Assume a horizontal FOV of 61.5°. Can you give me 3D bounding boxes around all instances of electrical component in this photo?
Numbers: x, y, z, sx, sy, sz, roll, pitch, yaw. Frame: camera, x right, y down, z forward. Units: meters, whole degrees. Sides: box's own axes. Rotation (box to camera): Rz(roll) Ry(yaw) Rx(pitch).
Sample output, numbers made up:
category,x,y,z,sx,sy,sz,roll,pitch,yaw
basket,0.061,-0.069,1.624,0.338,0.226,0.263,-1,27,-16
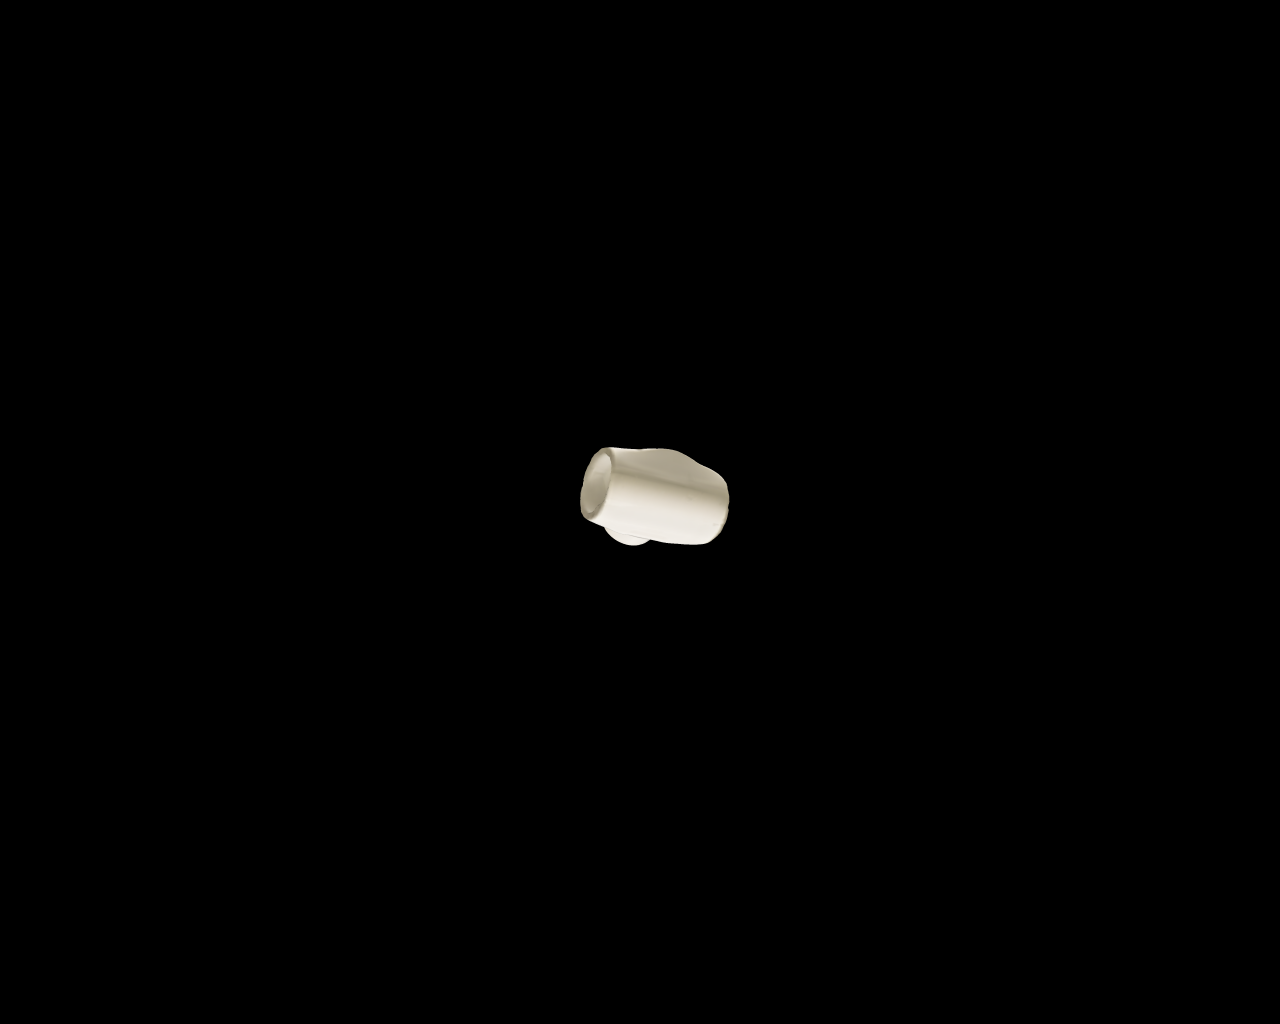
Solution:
category,x,y,z,sx,sy,sz,roll,pitch,yaw
electrical component,0.001,-0.003,0.650,0.077,0.043,0.079,12,-27,-25
